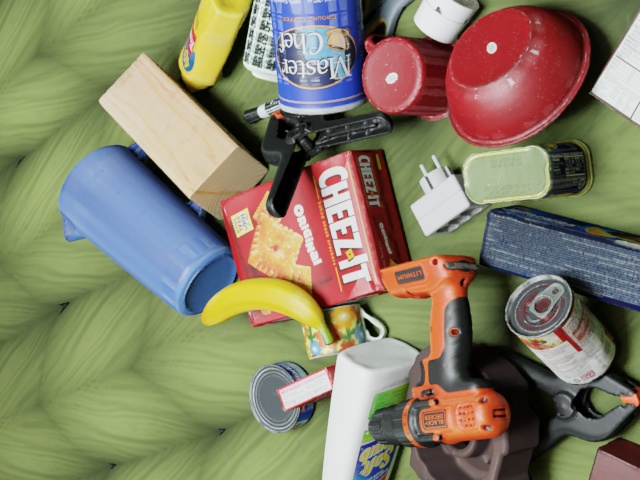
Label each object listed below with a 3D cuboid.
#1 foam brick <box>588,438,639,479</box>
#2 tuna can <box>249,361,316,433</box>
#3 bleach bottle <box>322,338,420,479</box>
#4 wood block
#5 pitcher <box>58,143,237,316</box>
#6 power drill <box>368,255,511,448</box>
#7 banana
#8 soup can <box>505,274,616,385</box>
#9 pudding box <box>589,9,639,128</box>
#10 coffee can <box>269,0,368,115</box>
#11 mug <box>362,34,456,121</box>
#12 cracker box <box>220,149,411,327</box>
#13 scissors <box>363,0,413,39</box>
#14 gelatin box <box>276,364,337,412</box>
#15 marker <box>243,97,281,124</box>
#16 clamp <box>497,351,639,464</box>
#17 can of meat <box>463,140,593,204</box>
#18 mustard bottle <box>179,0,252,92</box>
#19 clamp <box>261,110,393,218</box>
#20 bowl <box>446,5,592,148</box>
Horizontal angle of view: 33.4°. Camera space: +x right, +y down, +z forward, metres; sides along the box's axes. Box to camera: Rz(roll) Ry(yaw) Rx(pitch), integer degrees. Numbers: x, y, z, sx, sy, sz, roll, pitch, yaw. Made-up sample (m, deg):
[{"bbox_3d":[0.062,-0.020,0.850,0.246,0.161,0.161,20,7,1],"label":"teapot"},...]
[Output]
[{"bbox_3d":[0.292,0.240,1.034,0.051,0.052,0.078,23,108,37],"label":"foam brick"},{"bbox_3d":[-0.047,0.195,1.329,0.086,0.033,0.086,5,97,40],"label":"tuna can"},{"bbox_3d":[0.051,0.242,1.222,0.068,0.102,0.251,28,119,43],"label":"bleach bottle"},{"bbox_3d":[-0.175,-0.132,1.352,0.090,0.090,0.206,-46,62,3],"label":"wood block"},{"bbox_3d":[-0.215,-0.019,1.402,0.243,0.144,0.149,38,129,27],"label":"pitcher"},{"bbox_3d":[0.108,0.116,1.084,0.185,0.057,0.187,-18,75,49],"label":"power drill"},{"bbox_3d":[-0.068,0.077,1.237,0.198,0.037,0.069,6,93,39],"label":"banana"},{"bbox_3d":[0.231,0.087,1.019,0.069,0.102,0.068,-25,43,26],"label":"soup can"},{"bbox_3d":[0.317,-0.159,0.985,0.090,0.039,0.114,44,118,30],"label":"pudding box"},{"bbox_3d":[-0.001,-0.219,1.175,0.103,0.102,0.140,14,119,39],"label":"coffee can"},{"bbox_3d":[0.092,-0.183,1.144,0.117,0.081,0.093,51,123,25],"label":"mug"},{"bbox_3d":[-0.008,0.002,1.254,0.214,0.071,0.164,-19,83,39],"label":"cracker box"},{"bbox_3d":[0.083,-0.283,1.185,0.202,0.016,0.096,-51,63,31],"label":"scissors"},{"bbox_3d":[0.005,0.171,1.257,0.089,0.073,0.030,-31,74,38],"label":"gelatin box"},{"bbox_3d":[-0.049,-0.166,1.306,0.121,0.020,0.020,-16,84,40],"label":"marker"},{"bbox_3d":[0.246,0.156,1.076,0.172,0.039,0.120,-25,81,40],"label":"clamp"},{"bbox_3d":[0.204,-0.066,1.058,0.102,0.083,0.057,-5,92,41],"label":"can of meat"},{"bbox_3d":[-0.135,-0.249,1.323,0.192,0.058,0.096,122,151,-53],"label":"mustard bottle"},{"bbox_3d":[-0.023,-0.103,1.210,0.164,0.036,0.210,-41,28,-7],"label":"clamp"},{"bbox_3d":[0.179,-0.172,1.041,0.162,0.055,0.162,-25,48,31],"label":"bowl"}]
